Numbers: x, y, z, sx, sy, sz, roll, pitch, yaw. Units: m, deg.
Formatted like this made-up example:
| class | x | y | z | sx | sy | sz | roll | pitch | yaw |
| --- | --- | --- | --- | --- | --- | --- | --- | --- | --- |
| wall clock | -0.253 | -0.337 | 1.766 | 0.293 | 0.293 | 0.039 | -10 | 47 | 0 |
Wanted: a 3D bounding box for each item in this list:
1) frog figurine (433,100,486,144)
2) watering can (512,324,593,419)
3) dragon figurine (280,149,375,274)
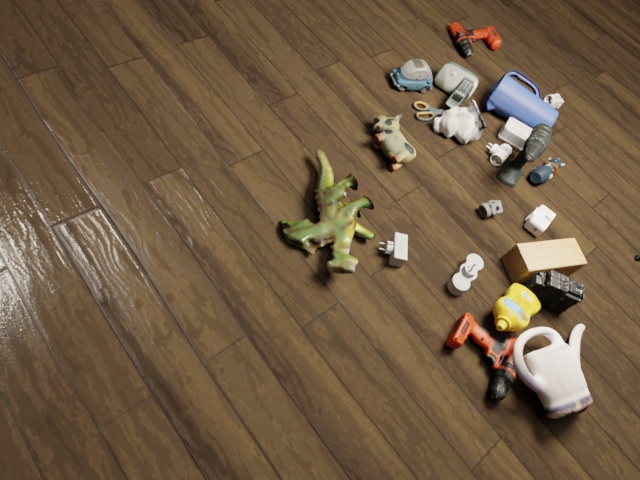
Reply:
| class | x | y | z | sx | sy | sz | roll | pitch | yaw |
| --- | --- | --- | --- | --- | --- | --- | --- | --- | --- |
| frog figurine | 0.471 | -0.389 | 1.755 | 0.158 | 0.123 | 0.138 | -21 | 85 | 17 |
| watering can | 0.626 | 0.328 | 1.324 | 0.348 | 0.102 | 0.228 | -3 | 66 | -34 |
| dragon figurine | 0.004 | -0.072 | 1.421 | 0.244 | 0.119 | 0.417 | -24 | 59 | -18 |
